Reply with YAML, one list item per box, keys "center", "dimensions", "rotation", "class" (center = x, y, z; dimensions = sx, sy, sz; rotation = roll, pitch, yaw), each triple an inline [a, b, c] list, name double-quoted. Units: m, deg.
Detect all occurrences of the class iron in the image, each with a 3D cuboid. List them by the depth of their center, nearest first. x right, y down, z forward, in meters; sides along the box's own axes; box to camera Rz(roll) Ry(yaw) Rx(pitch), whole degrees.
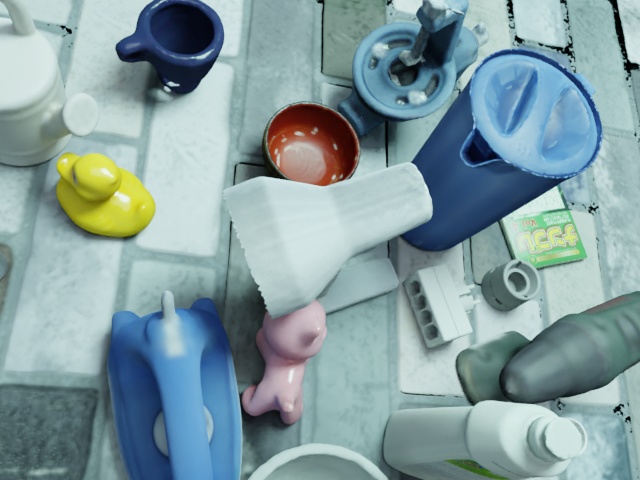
- center: [-0.116, 0.171, 0.494]
  dimensions: [0.119, 0.141, 0.258]
  rotation: [-9, 73, -18]
  class: "iron"

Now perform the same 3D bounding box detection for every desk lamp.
- center: [0.005, 0.002, 0.551]
  dimensions: [0.204, 0.213, 0.118]
  rotation: [-17, 76, -21]
  class: "desk lamp"

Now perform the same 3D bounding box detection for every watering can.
- center: [-0.289, -0.155, 0.536]
  dimensions: [0.173, 0.194, 0.101]
  rotation: [12, 67, -11]
  class: "watering can"

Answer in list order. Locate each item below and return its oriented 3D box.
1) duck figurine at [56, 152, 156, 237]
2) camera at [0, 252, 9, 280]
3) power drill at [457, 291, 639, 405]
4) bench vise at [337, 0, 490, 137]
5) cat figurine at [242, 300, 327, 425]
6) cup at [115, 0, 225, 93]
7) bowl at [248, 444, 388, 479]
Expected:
- center: [-0.217, -0.052, 0.578]
  dimensions: [0.104, 0.086, 0.077]
  rotation: [27, 66, -5]
  class: "duck figurine"
- center: [-0.378, 0.029, 0.495]
  dimensions: [0.137, 0.100, 0.143]
  rotation: [33, 65, -2]
  class: "camera"
- center: [0.229, 0.119, 0.574]
  dimensions: [0.230, 0.208, 0.075]
  rotation: [-18, 76, -21]
  class: "power drill"
- center: [0.123, -0.229, 0.666]
  dimensions: [0.121, 0.219, 0.208]
  rotation: [38, 65, 1]
  class: "bench vise"
- center: [-0.029, 0.108, 0.555]
  dimensions: [0.067, 0.117, 0.128]
  rotation: [12, 68, -11]
  class: "cat figurine"
- center: [-0.168, -0.206, 0.643]
  dimensions: [0.118, 0.095, 0.091]
  rotation: [-26, 79, -22]
  class: "cup"
- center: [-0.009, 0.274, 0.523]
  dimensions: [0.168, 0.074, 0.167]
  rotation: [5, 69, -14]
  class: "bowl"
